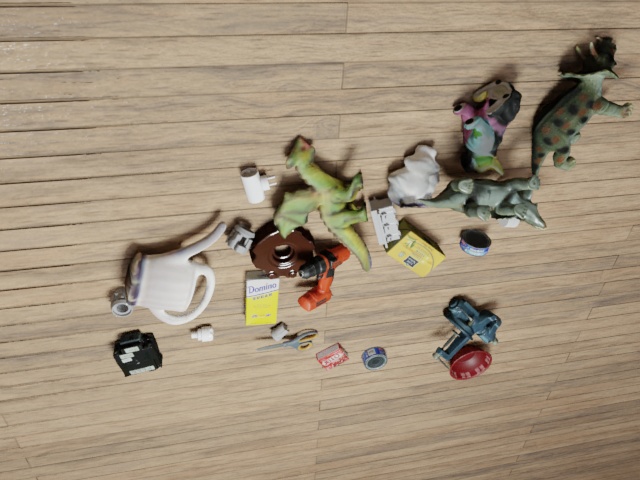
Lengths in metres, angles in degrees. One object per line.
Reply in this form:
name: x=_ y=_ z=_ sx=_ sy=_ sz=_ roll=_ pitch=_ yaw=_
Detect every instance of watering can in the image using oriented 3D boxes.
watering can: x=-0.374 y=0.079 z=1.318 sx=0.224 sy=0.341 sz=0.106 roll=11 pitch=29 yaw=-21

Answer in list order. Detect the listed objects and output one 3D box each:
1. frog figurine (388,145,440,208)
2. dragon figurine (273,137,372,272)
frog figurine: x=0.240 y=-0.161 z=1.317 sx=0.137 sy=0.159 sz=0.123 roll=-1 pitch=1 yaw=-6
dragon figurine: x=0.004 y=-0.065 z=1.301 sx=0.243 sy=0.402 sz=0.125 roll=-8 pitch=28 yaw=0
